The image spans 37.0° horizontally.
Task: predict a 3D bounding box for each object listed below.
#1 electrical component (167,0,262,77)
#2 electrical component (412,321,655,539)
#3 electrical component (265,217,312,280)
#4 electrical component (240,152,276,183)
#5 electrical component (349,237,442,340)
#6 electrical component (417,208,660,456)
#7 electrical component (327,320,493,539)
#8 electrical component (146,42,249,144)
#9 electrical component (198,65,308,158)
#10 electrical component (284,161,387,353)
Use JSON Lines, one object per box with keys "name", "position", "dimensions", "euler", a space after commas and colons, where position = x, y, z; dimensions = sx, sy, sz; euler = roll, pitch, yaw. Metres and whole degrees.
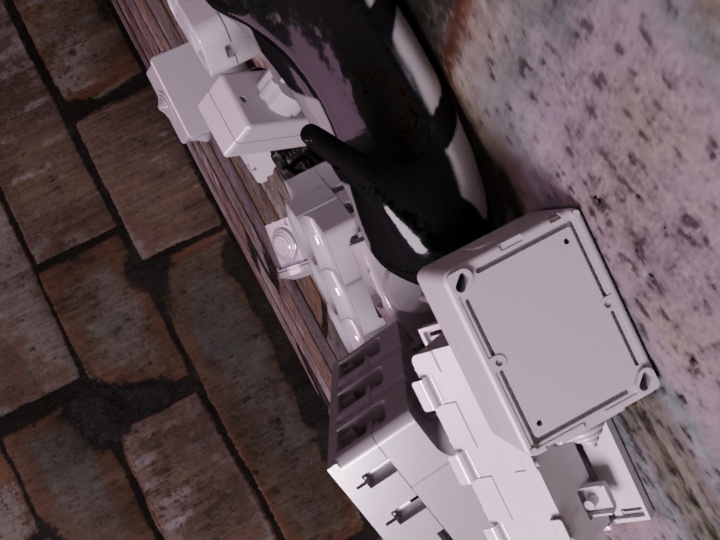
{"name": "electrical component", "position": [-0.116, -0.210, 0.867], "dimensions": [0.095, 0.059, 0.053], "euler": [58, 171, 30]}
{"name": "electrical component", "position": [0.078, 0.078, 0.521], "dimensions": [0.079, 0.063, 0.121], "euler": [-20, 100, 41]}
{"name": "electrical component", "position": [-0.036, -0.027, 0.896], "dimensions": [0.080, 0.080, 0.051], "euler": [-178, 66, -81]}
{"name": "electrical component", "position": [-0.097, -0.138, 1.015], "dimensions": [0.055, 0.050, 0.089], "euler": [55, 169, 45]}
{"name": "electrical component", "position": [0.032, 0.009, 0.701], "dimensions": [0.077, 0.043, 0.079], "euler": [64, 171, -6]}
{"name": "electrical component", "position": [0.073, 0.029, 0.444], "dimensions": [0.096, 0.062, 0.061], "euler": [64, 172, -6]}
{"name": "electrical component", "position": [0.033, 0.098, 0.630], "dimensions": [0.089, 0.062, 0.150], "euler": [53, -170, -13]}
{"name": "electrical component", "position": [-0.157, -0.184, 1.085], "dimensions": [0.099, 0.100, 0.048], "euler": [64, 159, -5]}
{"name": "electrical component", "position": [-0.057, -0.124, 0.764], "dimensions": [0.076, 0.083, 0.047], "euler": [-42, 71, 42]}
{"name": "electrical component", "position": [0.000, 0.000, 0.809], "dimensions": [0.089, 0.062, 0.150], "euler": [53, 167, 51]}
